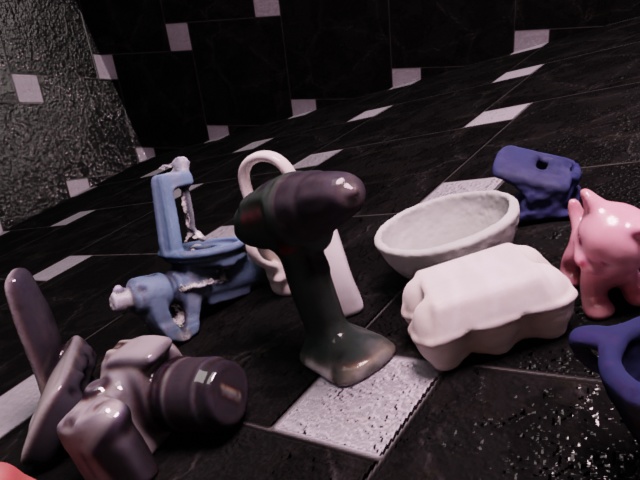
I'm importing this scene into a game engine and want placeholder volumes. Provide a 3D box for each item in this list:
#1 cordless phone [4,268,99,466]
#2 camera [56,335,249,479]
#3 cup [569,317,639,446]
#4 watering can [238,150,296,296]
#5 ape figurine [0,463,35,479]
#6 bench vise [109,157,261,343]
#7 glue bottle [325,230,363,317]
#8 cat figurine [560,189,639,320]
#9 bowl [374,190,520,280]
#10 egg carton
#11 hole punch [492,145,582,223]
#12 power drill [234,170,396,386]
[{"bbox_3d":[-0.301,0.129,0.612,0.094,0.185,0.147,-24,19,-12],"label":"cordless phone"},{"bbox_3d":[-0.148,0.148,0.537,0.136,0.101,0.143,-9,22,28],"label":"camera"},{"bbox_3d":[0.203,0.099,0.331,0.092,0.095,0.117,-30,22,-28],"label":"cup"},{"bbox_3d":[-0.050,-0.034,0.794,0.100,0.194,0.173,-15,20,14],"label":"watering can"},{"bbox_3d":[-0.243,0.218,0.453,0.077,0.092,0.076,-9,22,29],"label":"ape figurine"},{"bbox_3d":[-0.186,0.012,0.763,0.121,0.220,0.208,-7,23,33],"label":"bench vise"},{"bbox_3d":[0.006,0.002,0.671,0.037,0.173,0.078,-19,19,2],"label":"glue bottle"},{"bbox_3d":[0.253,0.002,0.513,0.067,0.118,0.128,-17,19,8],"label":"cat figurine"},{"bbox_3d":[0.152,0.007,0.664,0.167,0.075,0.167,-18,19,7],"label":"bowl"},{"bbox_3d":[0.151,0.059,0.532,0.150,0.069,0.107,-19,19,4],"label":"egg carton"},{"bbox_3d":[0.286,-0.081,0.750,0.100,0.091,0.109,-8,22,31],"label":"hole punch"},{"bbox_3d":[-0.003,0.029,0.552,0.076,0.209,0.228,-30,21,-26],"label":"power drill"}]
